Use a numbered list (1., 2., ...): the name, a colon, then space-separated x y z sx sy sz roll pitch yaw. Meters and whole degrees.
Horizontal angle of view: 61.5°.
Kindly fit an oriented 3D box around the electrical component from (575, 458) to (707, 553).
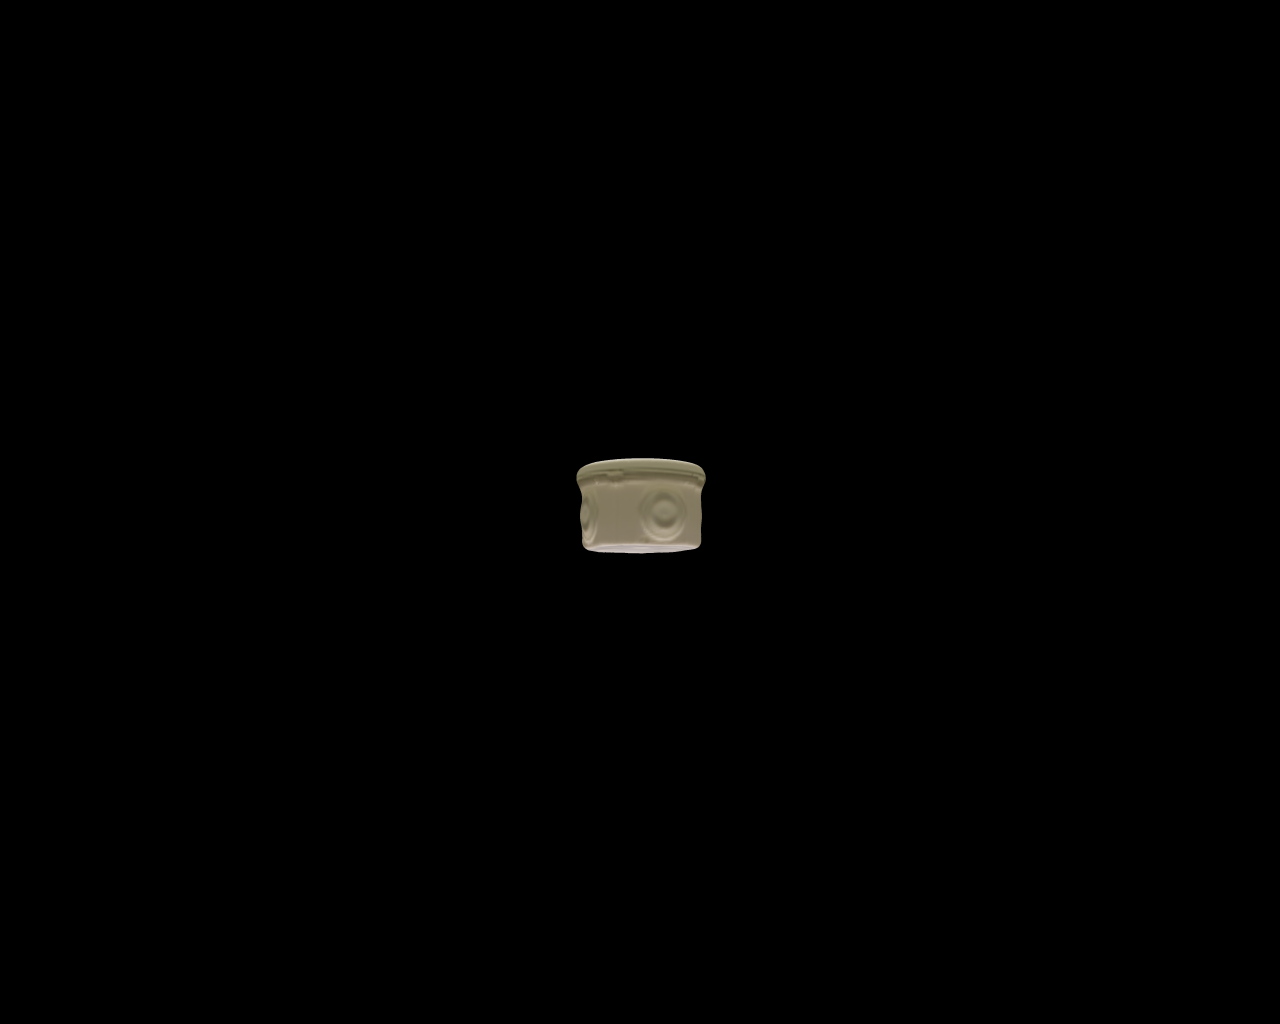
1. electrical component: 0.001 -0.003 0.650 0.080 0.051 0.080 0 -7 0
